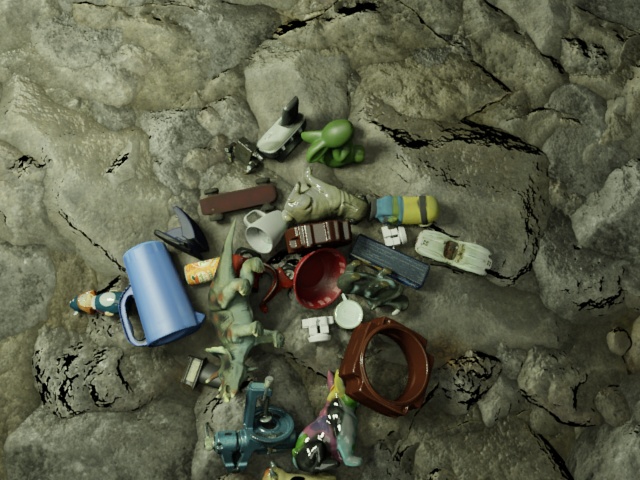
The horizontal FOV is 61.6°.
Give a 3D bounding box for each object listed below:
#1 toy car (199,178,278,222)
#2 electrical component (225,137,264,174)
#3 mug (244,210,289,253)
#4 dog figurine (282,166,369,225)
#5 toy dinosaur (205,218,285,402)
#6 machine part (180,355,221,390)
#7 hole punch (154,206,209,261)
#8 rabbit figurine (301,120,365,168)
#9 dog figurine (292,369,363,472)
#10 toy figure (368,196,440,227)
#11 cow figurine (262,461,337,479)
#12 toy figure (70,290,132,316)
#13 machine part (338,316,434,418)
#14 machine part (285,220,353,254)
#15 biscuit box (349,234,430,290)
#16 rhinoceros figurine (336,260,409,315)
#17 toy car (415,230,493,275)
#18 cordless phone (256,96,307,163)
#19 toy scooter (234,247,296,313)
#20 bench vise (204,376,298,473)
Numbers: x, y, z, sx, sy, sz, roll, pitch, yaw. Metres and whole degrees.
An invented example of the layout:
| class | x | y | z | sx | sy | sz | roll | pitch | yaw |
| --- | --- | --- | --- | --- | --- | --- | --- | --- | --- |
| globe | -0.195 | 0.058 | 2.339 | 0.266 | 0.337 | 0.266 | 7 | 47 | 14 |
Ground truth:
| class | x | y | z | sx | sy | sz | roll | pitch | yaw |
| --- | --- | --- | --- | --- | --- | --- | --- | --- | --- |
| toy car | -0.210 | -0.104 | 1.402 | 0.202 | 0.053 | 0.089 | -13 | 93 | -6 |
| electrical component | -0.202 | -0.223 | 1.422 | 0.102 | 0.078 | 0.045 | 43 | 56 | 1 |
| mug | -0.136 | -0.034 | 1.368 | 0.109 | 0.080 | 0.107 | 39 | 45 | 7 |
| dog figurine | 0.016 | -0.074 | 1.359 | 0.191 | 0.121 | 0.172 | 30 | 70 | 4 |
| toy dinosaur | -0.208 | 0.168 | 1.274 | 0.192 | 0.131 | 0.405 | -21 | 73 | 27 |
| machine part | -0.268 | 0.334 | 1.319 | 0.139 | 0.039 | 0.084 | 13 | 70 | 3 |
| hole punch | -0.332 | -0.014 | 1.345 | 0.116 | 0.142 | 0.092 | 28 | 75 | 16 |
| rabbit figurine | 0.033 | -0.261 | 1.380 | 0.159 | 0.170 | 0.121 | -12 | 79 | -5 |
| dog figurine | 0.021 | 0.419 | 1.271 | 0.191 | 0.108 | 0.219 | -1 | 74 | -15 |
| toy figure | 0.218 | -0.076 | 1.388 | 0.180 | 0.089 | 0.082 | 4 | 84 | -3 |
| cow figurine | -0.054 | 0.581 | 1.250 | 0.195 | 0.085 | 0.127 | -6 | 84 | 0 |
| toy figure | -0.550 | 0.154 | 1.340 | 0.155 | 0.064 | 0.057 | 1 | 123 | -2 |
| machine part | 0.160 | 0.298 | 1.270 | 0.201 | 0.087 | 0.201 | 31 | 60 | -14 |
| machine part | -0.003 | -0.004 | 1.330 | 0.179 | 0.179 | 0.056 | -10 | 82 | -3 |
| biscuit box | 0.177 | 0.057 | 1.374 | 0.203 | 0.059 | 0.063 | 25 | 77 | 4 |
| rhinoceros figurine | 0.135 | 0.125 | 1.328 | 0.190 | 0.073 | 0.112 | 20 | 122 | -10 |
| toy car | 0.346 | 0.033 | 1.385 | 0.202 | 0.056 | 0.073 | 18 | 78 | 3 |
| cordless phone | -0.097 | -0.286 | 1.376 | 0.089 | 0.184 | 0.146 | 42 | 80 | 2 |
| toy scooter | -0.153 | 0.104 | 1.352 | 0.184 | 0.075 | 0.135 | 22 | 80 | -2 |
| bench vise | -0.154 | 0.417 | 1.241 | 0.224 | 0.129 | 0.240 | 7 | 112 | -7 |
